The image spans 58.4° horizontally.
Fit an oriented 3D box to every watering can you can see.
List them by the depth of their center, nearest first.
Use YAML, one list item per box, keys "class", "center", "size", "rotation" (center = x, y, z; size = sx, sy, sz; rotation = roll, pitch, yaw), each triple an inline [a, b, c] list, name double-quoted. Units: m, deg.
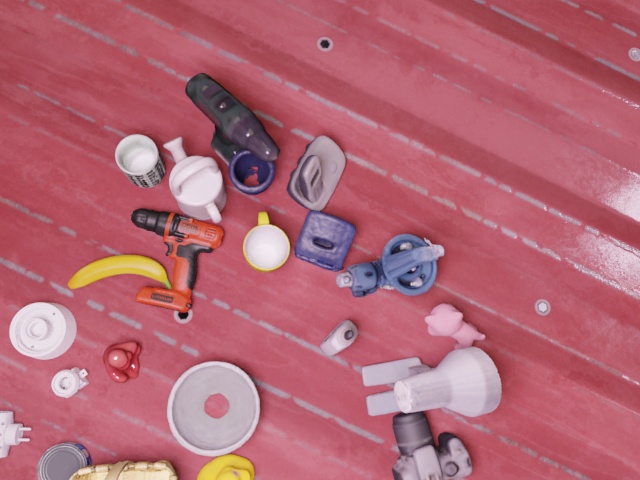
- class: "watering can"
  center: [-0.239, -0.113, 1.087]
  size: [0.173, 0.194, 0.101]
  rotation: [37, 77, 2]

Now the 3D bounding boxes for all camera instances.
- class: "camera"
  center: [0.201, 0.390, 1.079]
  size: [0.143, 0.100, 0.137]
  rotation: [-14, 80, -9]

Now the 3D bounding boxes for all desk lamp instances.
- class: "desk lamp"
  center: [0.197, 0.270, 1.046]
  size: [0.203, 0.213, 0.118]
  rotation: [-9, 79, -8]

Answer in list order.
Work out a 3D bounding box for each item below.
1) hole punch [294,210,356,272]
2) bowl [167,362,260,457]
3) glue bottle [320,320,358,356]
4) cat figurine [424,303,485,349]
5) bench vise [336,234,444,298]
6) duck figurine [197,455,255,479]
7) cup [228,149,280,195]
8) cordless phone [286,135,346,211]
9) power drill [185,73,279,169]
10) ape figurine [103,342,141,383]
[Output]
- class: "hole punch"
  center: [0.010, 0.004, 1.143]
  size: [0.108, 0.091, 0.101]
  rotation: [20, 77, -2]
- class: "bowl"
  center: [-0.195, 0.310, 1.065]
  size: [0.167, 0.074, 0.167]
  rotation: [1, 78, -6]
- class: "glue bottle"
  center: [0.043, 0.181, 1.068]
  size: [0.078, 0.173, 0.037]
  rotation: [-44, 85, -12]
- class: "cat figurine"
  center: [0.263, 0.167, 1.124]
  size: [0.128, 0.117, 0.067]
  rotation: [28, 77, 0]
- class: "bench vise"
  center: [0.144, 0.062, 1.080]
  size: [0.207, 0.219, 0.121]
  rotation: [-31, 83, -11]
- class: "duck figurine"
  center: [-0.171, 0.435, 1.036]
  size: [0.104, 0.086, 0.077]
  rotation: [-7, 79, -8]
- class: "cup"
  center: [-0.127, -0.137, 1.155]
  size: [0.091, 0.095, 0.118]
  rotation: [45, 77, 4]
- class: "cordless phone"
  center: [-0.002, -0.145, 1.124]
  size: [0.094, 0.185, 0.148]
  rotation: [24, 77, 0]
- class: "power drill"
  center: [-0.163, -0.209, 1.108]
  size: [0.076, 0.208, 0.229]
  rotation: [-43, 86, -12]
- class: "ape figurine"
  center: [-0.367, 0.221, 1.055]
  size: [0.076, 0.092, 0.078]
  rotation: [38, 77, 3]
